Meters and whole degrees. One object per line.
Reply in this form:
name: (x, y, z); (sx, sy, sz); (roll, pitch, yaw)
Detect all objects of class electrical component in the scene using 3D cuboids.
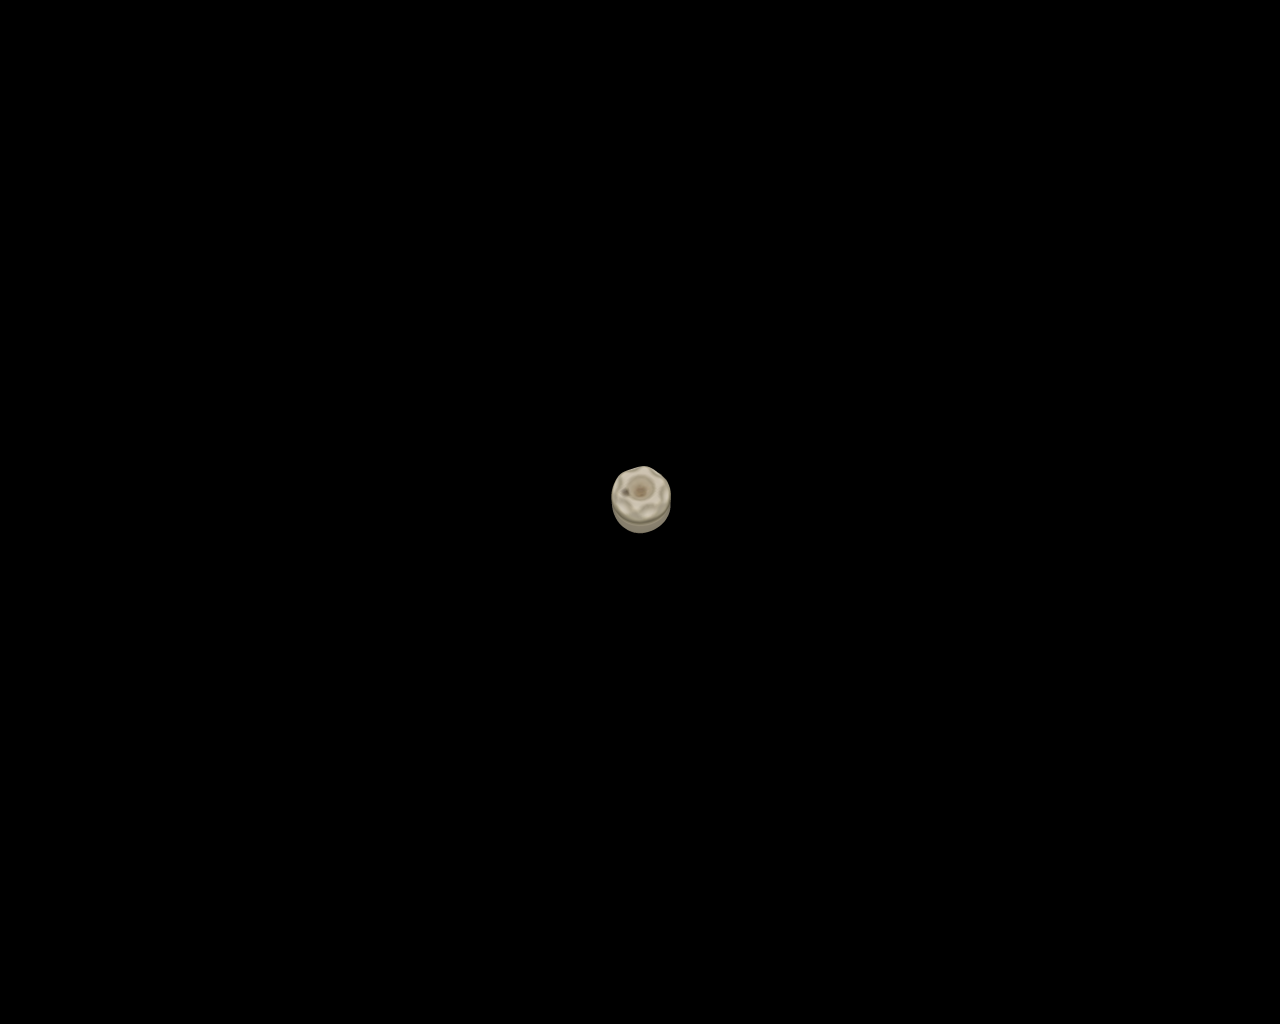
electrical component: (0.001, -0.003, 0.650); (0.035, 0.035, 0.061); (0, -22, 0)
